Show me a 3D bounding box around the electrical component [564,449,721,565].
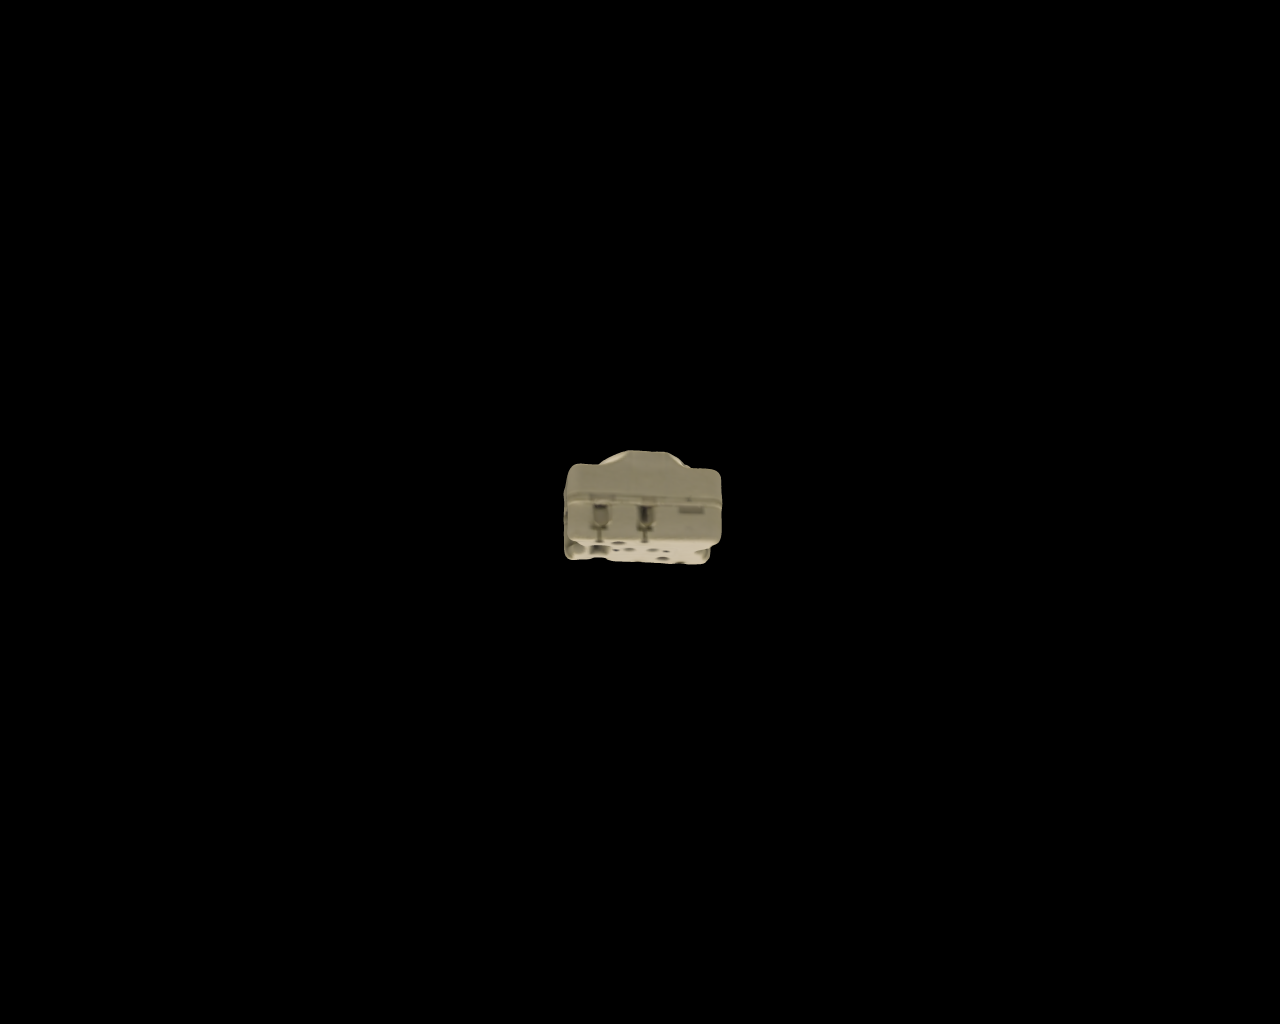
[{"bbox_3d":[0.001,-0.003,0.650,0.089,0.056,0.050,2,-19,-7],"label":"electrical component"}]
